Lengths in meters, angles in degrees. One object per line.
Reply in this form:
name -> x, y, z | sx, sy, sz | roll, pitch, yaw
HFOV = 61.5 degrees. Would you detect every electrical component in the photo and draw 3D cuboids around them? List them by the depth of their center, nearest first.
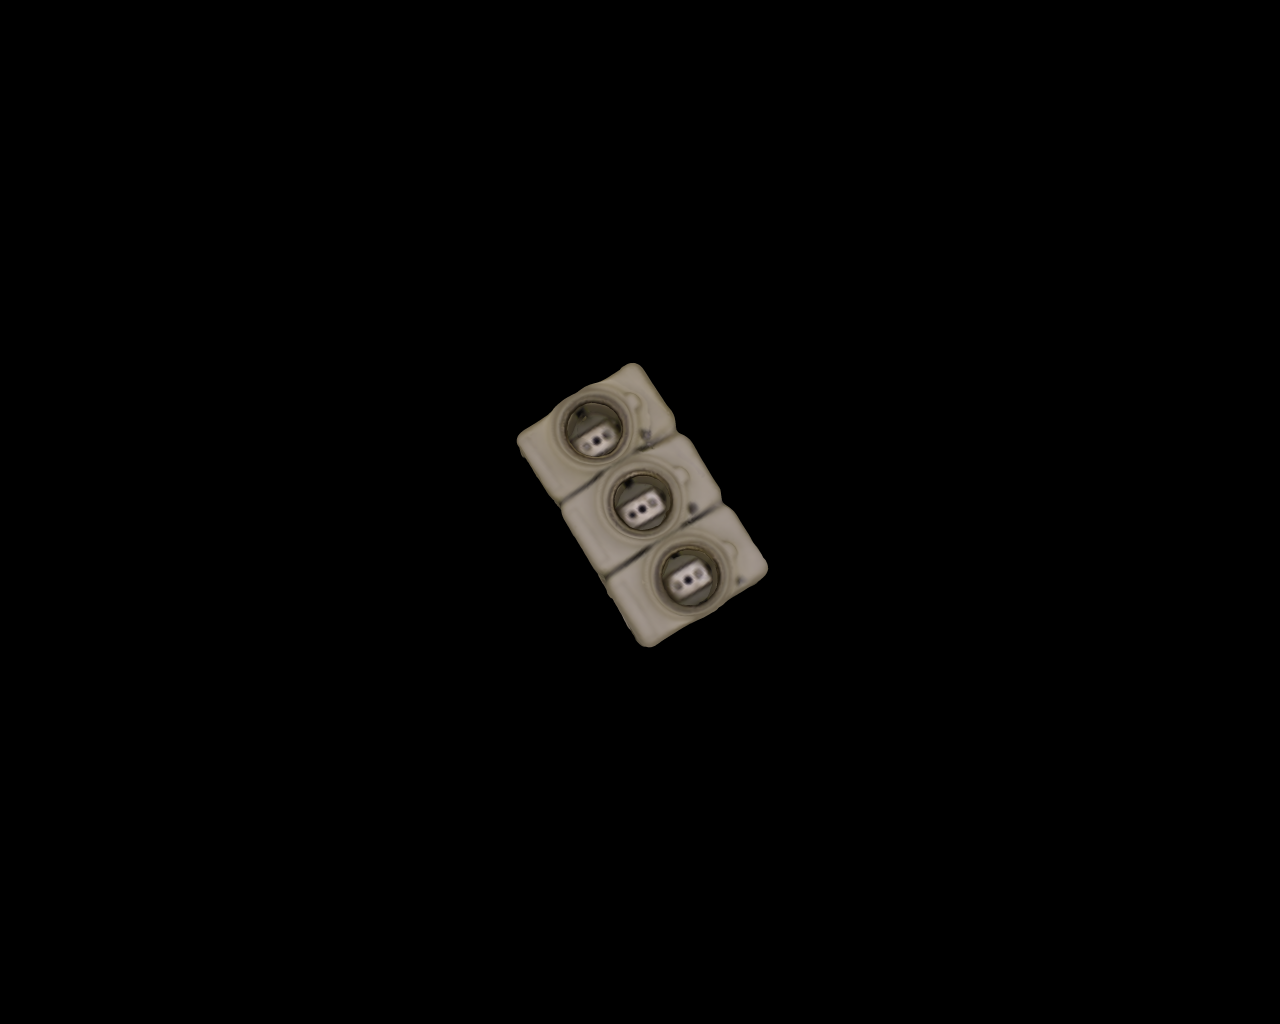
electrical component -> 0.001, -0.003, 0.650 | 0.089, 0.150, 0.061 | -31, -7, -5
